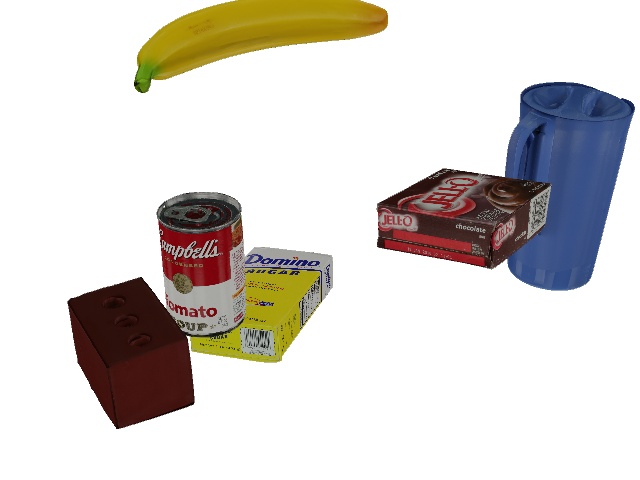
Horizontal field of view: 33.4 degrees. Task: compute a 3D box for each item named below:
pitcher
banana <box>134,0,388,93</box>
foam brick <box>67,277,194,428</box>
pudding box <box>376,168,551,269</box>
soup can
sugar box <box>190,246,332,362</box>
[{"bbox_3d":[0.290,-0.062,1.309,0.149,0.243,0.145,4,27,2],"label":"pitcher"},{"bbox_3d":[-0.050,-0.144,0.759,0.197,0.037,0.070,-20,52,-21],"label":"banana"},{"bbox_3d":[-0.119,0.069,0.667,0.052,0.051,0.078,-17,36,-25],"label":"foam brick"},{"bbox_3d":[0.105,-0.018,0.771,0.090,0.039,0.113,12,20,29],"label":"pudding box"},{"bbox_3d":[-0.097,0.020,0.876,0.068,0.102,0.068,-1,29,0],"label":"soup can"},{"bbox_3d":[-0.056,0.060,1.082,0.093,0.048,0.176,6,26,16],"label":"sugar box"}]
